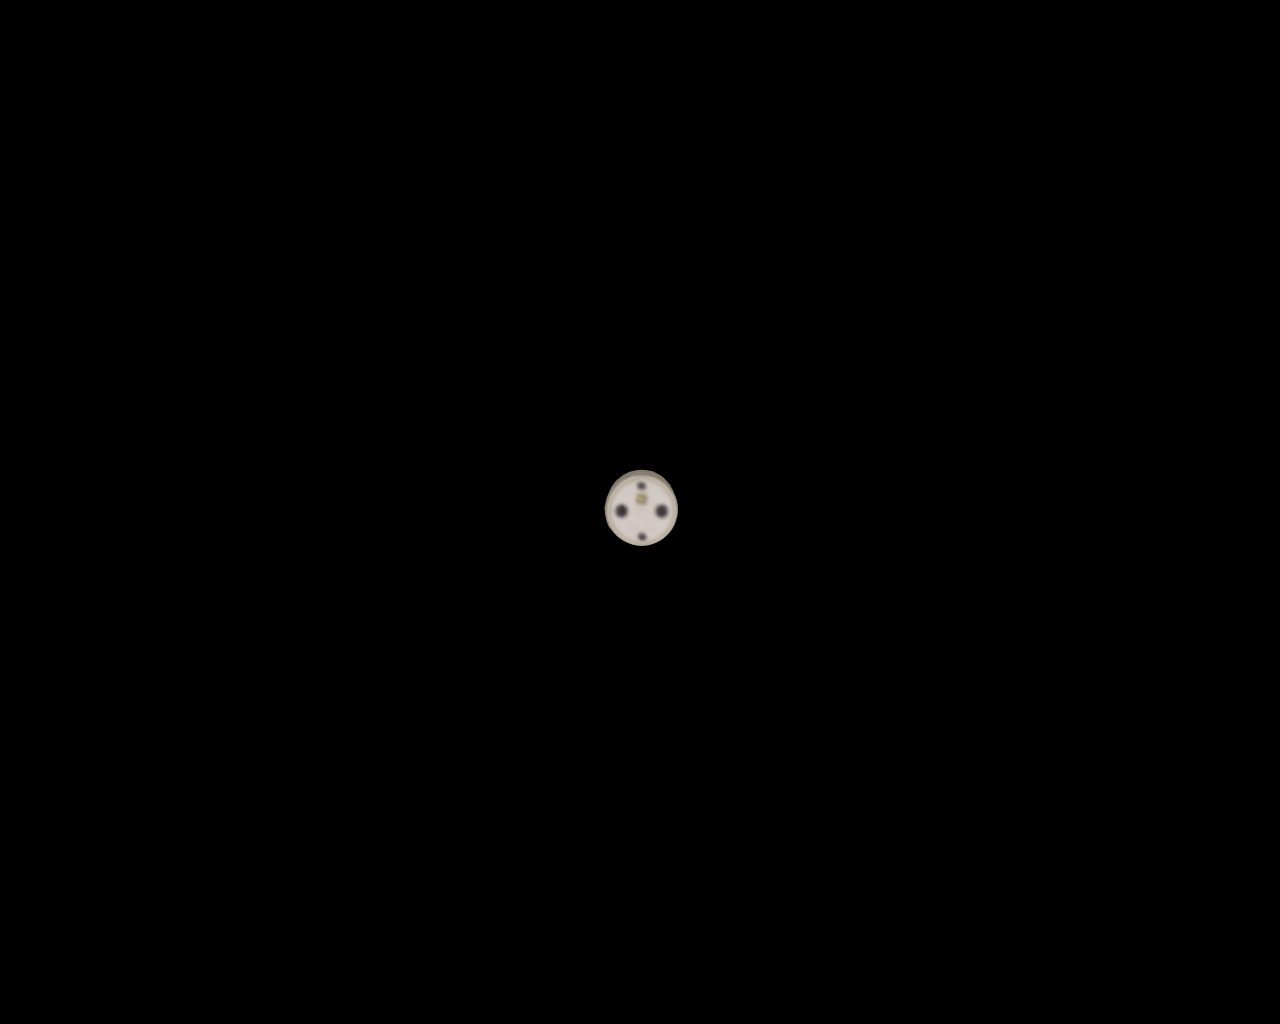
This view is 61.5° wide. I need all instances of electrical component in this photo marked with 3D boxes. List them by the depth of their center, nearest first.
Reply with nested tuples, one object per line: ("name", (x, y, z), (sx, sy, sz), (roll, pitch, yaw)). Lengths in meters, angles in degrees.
("electrical component", (0.001, -0.003, 0.650), (0.045, 0.045, 0.055), (0, 5, 0))
